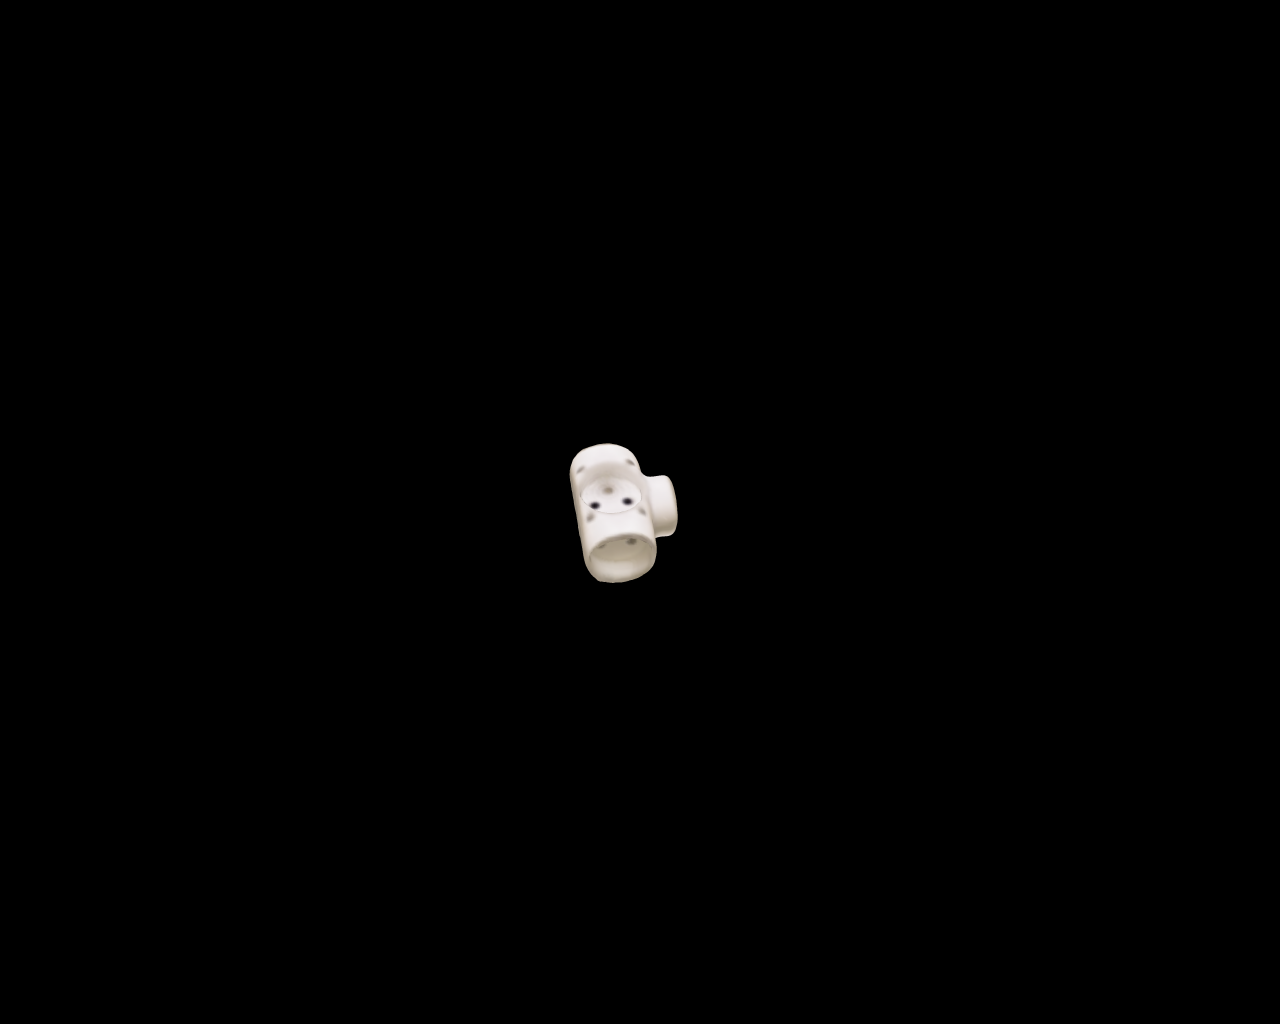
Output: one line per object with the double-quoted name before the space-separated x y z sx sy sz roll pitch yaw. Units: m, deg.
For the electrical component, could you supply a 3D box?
"electrical component" 0.001 -0.003 0.650 0.079 0.077 0.044 -7 -43 -7
